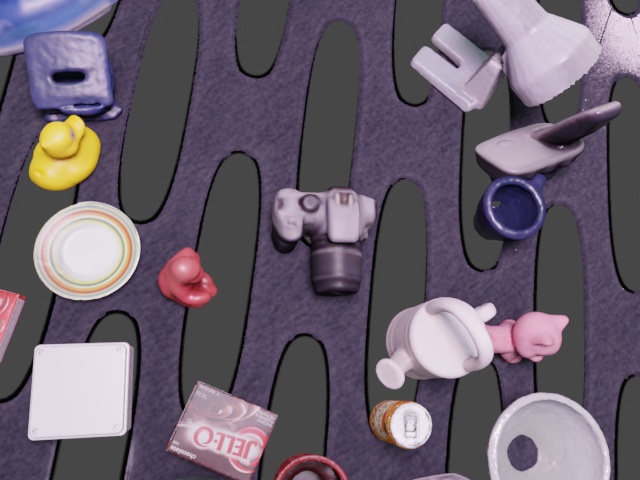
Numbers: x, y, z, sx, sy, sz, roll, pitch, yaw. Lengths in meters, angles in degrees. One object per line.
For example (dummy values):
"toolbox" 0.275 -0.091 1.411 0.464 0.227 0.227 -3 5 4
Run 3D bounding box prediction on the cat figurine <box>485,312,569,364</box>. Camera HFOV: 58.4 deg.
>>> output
"cat figurine" 0.264 0.131 0.771 0.128 0.117 0.067 0 76 -10

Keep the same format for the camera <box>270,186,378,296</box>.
"camera" 0.007 0.003 0.768 0.143 0.100 0.137 1 76 -9

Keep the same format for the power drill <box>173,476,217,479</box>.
"power drill" -0.133 0.363 0.599 0.076 0.208 0.229 0 76 -9

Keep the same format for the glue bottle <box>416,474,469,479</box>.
"glue bottle" 0.164 0.312 0.680 0.078 0.173 0.037 -3 77 -10

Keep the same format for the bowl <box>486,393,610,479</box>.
"bowl" 0.288 0.287 0.759 0.167 0.074 0.167 2 76 -9

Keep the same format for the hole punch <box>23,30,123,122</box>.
"hole punch" -0.330 -0.218 0.770 0.109 0.091 0.101 -6 77 -11

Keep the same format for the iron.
"iron" -0.387 -0.352 0.767 0.259 0.141 0.118 -43 86 -16

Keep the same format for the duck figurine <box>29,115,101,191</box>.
"duck figurine" -0.339 -0.118 0.746 0.077 0.086 0.105 36 73 1

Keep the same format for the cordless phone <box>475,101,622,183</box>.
"cordless phone" 0.320 -0.144 0.814 0.148 0.185 0.094 -24 81 -14

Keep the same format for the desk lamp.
"desk lamp" 0.259 -0.269 0.819 0.203 0.213 0.118 39 73 2

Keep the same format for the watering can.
"watering can" 0.150 0.128 0.713 0.101 0.194 0.173 39 73 2

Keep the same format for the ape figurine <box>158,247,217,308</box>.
"ape figurine" -0.170 0.046 0.732 0.076 0.092 0.078 3 76 -9

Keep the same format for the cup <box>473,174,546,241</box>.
"cup" 0.270 -0.045 0.828 0.091 0.095 0.118 44 74 3
